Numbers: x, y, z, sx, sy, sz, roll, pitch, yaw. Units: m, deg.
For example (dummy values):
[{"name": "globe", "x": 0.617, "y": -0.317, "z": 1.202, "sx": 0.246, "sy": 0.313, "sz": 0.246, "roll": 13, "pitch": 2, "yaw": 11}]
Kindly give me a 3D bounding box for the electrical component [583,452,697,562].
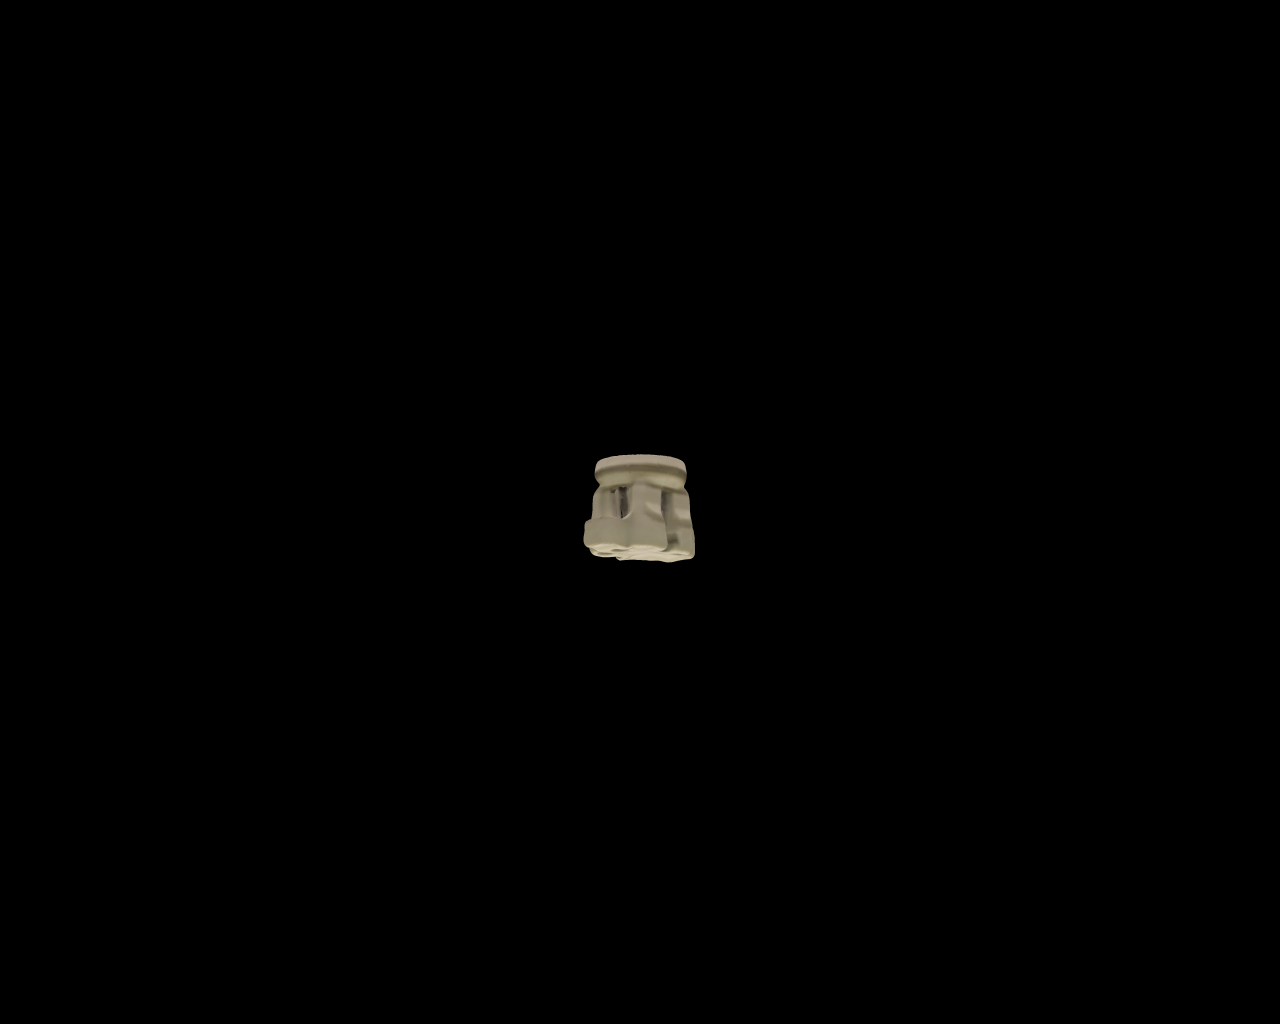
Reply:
[{"name": "electrical component", "x": 0.001, "y": -0.003, "z": 0.650, "sx": 0.058, "sy": 0.057, "sz": 0.078, "roll": -10, "pitch": -15, "yaw": 42}]
